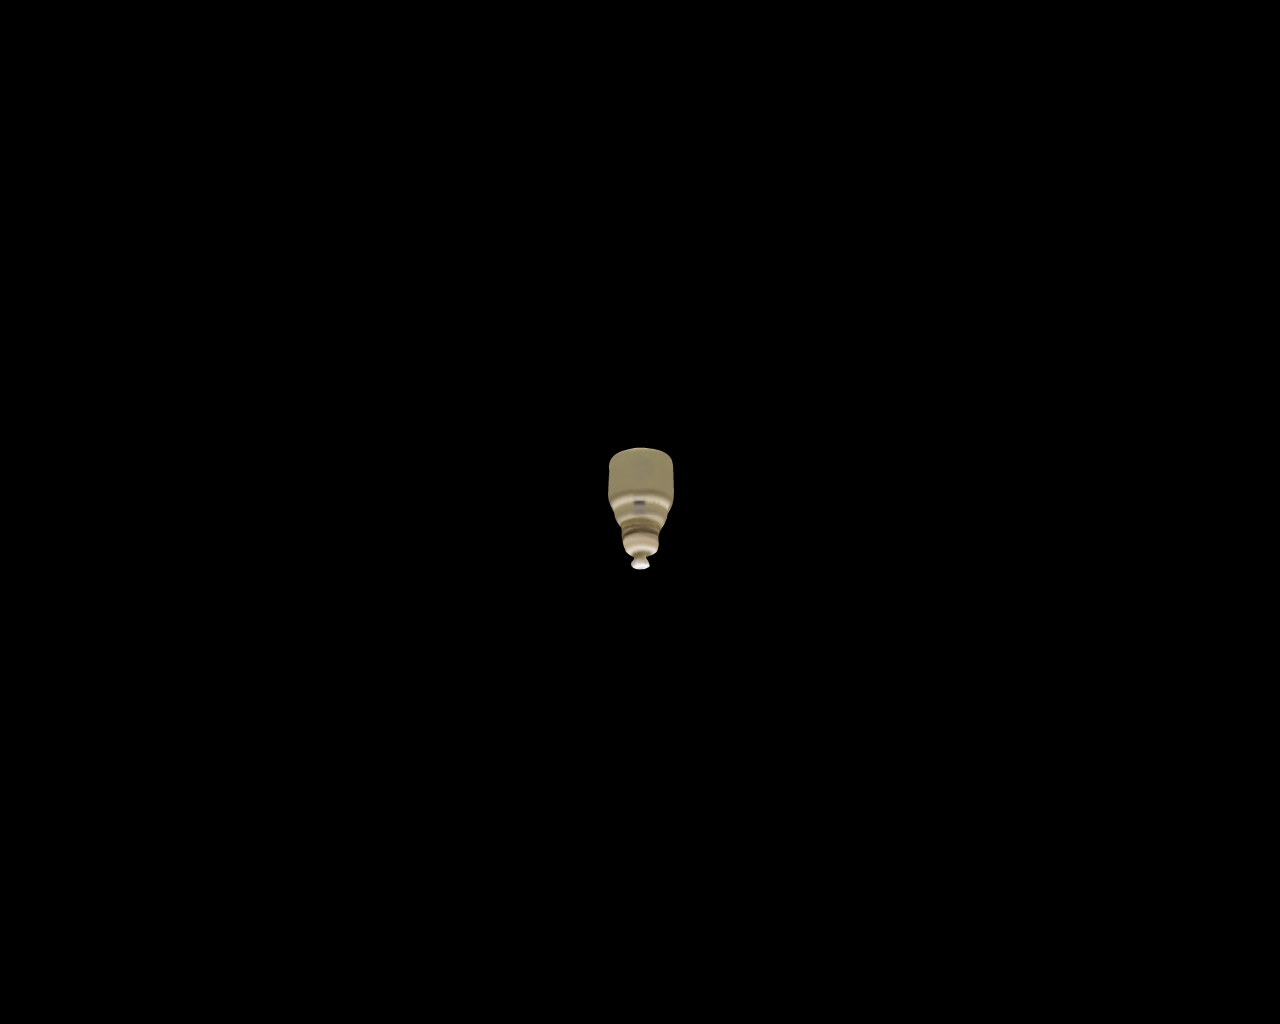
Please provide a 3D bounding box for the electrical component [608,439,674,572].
[{"bbox_3d":[0.001,-0.003,0.650,0.040,0.078,0.040,0,-22,0],"label":"electrical component"}]
